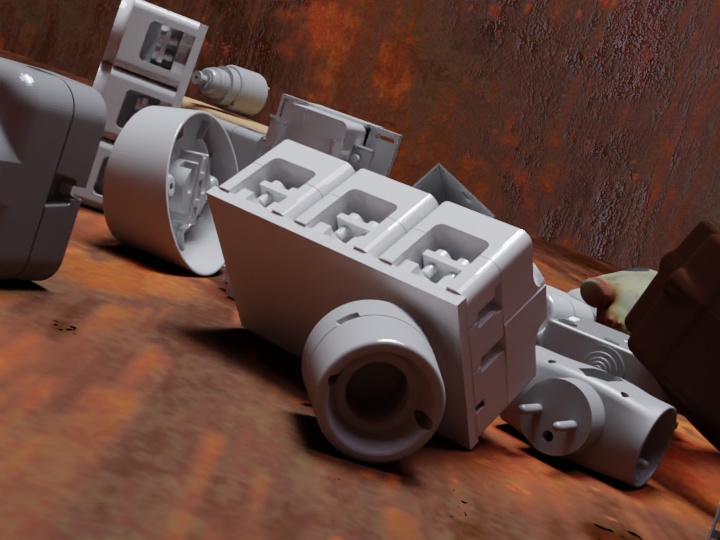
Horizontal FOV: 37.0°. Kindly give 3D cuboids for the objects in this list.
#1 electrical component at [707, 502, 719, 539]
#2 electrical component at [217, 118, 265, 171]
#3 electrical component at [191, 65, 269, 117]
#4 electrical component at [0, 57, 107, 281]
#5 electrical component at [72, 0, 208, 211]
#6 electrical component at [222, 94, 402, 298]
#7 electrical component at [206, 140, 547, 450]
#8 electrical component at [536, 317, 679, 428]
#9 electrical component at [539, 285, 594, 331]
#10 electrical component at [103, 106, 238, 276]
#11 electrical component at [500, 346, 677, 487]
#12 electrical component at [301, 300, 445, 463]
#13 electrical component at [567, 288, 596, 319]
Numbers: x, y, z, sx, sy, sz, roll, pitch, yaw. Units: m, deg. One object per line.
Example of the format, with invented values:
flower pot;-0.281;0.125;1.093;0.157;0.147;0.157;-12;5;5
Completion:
electrical component;0.176;0.110;0.435;0.064;0.042;0.081;19;6;23
electrical component;-0.089;-0.058;0.786;0.056;0.089;0.050;23;8;26
electrical component;-0.117;-0.162;0.952;0.040;0.040;0.078;25;10;36
electrical component;-0.162;-0.045;0.481;0.054;0.095;0.059;23;8;24
electrical component;-0.170;-0.121;0.799;0.062;0.150;0.089;19;7;-15
electrical component;-0.034;-0.035;0.640;0.079;0.121;0.063;22;11;16
electrical component;0.008;0.005;0.512;0.150;0.089;0.062;25;50;34
electrical component;0.161;0.066;0.686;0.100;0.048;0.100;23;8;25
electrical component;0.118;0.035;0.781;0.059;0.053;0.095;13;10;-43
electrical component;-0.113;-0.052;0.672;0.064;0.099;0.099;15;6;18
electrical component;0.103;0.071;0.524;0.077;0.043;0.079;24;9;33
electrical component;0.006;0.044;0.427;0.055;0.055;0.047;18;11;-10
electrical component;0.220;0.048;0.994;0.043;0.043;0.081;17;8;-19
